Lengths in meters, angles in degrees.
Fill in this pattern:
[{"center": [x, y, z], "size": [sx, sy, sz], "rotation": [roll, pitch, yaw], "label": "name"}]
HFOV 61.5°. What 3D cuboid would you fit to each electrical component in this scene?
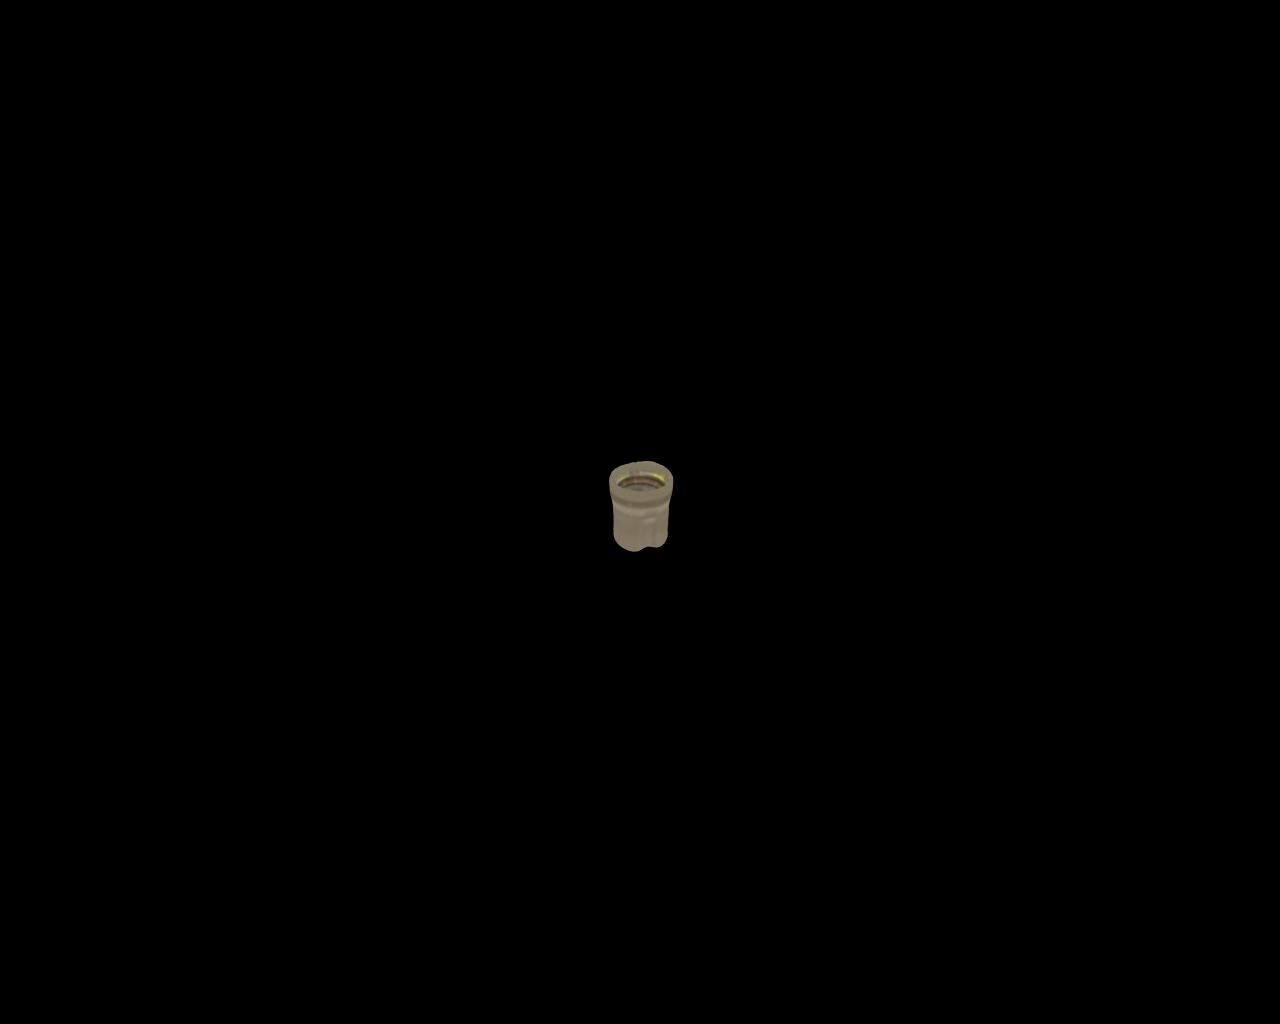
[{"center": [0.001, -0.003, 0.650], "size": [0.040, 0.046, 0.040], "rotation": [0, 30, 0], "label": "electrical component"}]
